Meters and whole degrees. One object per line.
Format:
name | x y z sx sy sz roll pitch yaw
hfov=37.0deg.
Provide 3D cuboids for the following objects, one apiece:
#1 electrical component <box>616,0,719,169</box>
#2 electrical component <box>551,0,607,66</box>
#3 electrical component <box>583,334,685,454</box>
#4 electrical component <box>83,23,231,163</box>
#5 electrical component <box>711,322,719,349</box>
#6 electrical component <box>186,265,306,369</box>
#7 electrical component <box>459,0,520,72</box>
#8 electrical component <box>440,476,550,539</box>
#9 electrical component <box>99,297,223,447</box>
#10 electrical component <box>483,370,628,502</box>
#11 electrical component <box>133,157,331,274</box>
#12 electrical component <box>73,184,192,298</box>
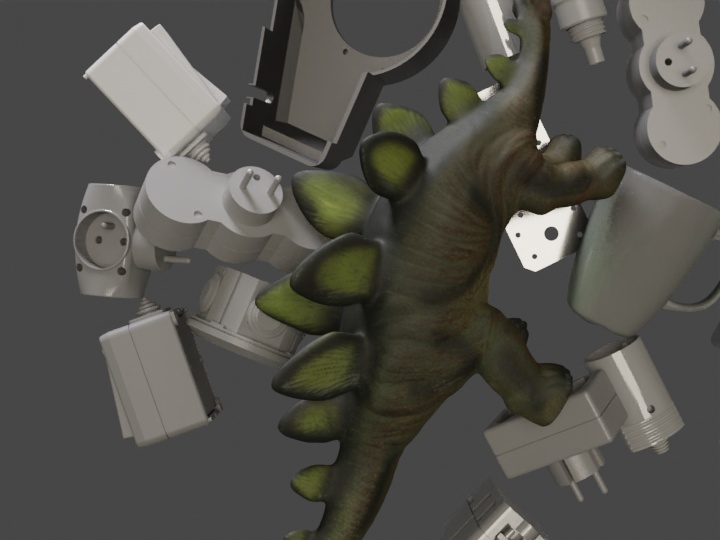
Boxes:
electrical component | 0.216 -0.140 0.735 0.052 0.073 0.138 -8 91 0
electrical component | 0.157 -0.174 0.755 0.035 0.035 0.061 -19 94 0
electrical component | 0.194 0.091 0.753 0.043 0.043 0.081 -27 91 0
electrical component | -0.130 -0.116 0.740 0.061 0.061 0.096 -43 91 0
electrical component | 0.335 0.048 0.744 0.150 0.061 0.089 28 90 0
electrical component | -0.074 0.033 0.735 0.080 0.080 0.051 23 85 0
electrical component | 0.091 -0.184 0.750 0.043 0.043 0.081 -21 91 0
electrical component | 0.091 0.184 0.731 0.050 0.089 0.055 44 90 -1
electrical component | -0.142 0.068 0.743 0.061 0.062 0.096 -19 91 0
electrical component | 0.142 0.122 0.735 0.083 0.047 0.075 -28 90 30
electrical component | -0.074 -0.043 0.714 0.138 0.073 0.052 12 57 -19
electrical component | -0.153 -0.019 0.746 0.079 0.044 0.077 5 91 15
